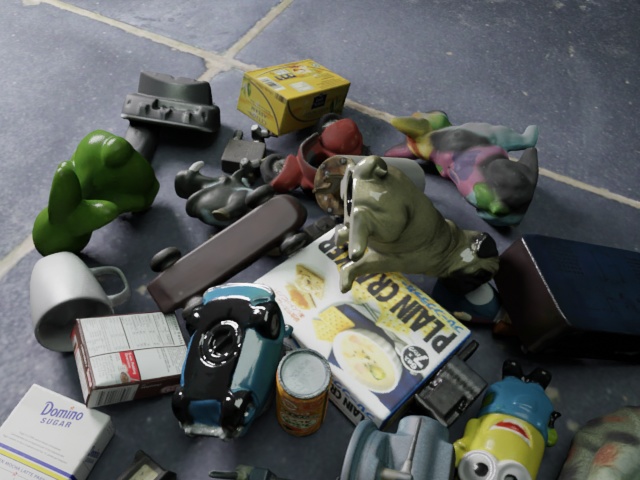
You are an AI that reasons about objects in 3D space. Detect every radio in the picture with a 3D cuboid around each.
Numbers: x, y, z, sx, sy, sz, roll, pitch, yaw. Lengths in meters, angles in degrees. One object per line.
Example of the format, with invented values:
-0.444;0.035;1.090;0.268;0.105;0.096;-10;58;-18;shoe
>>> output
0.333;0.074;0.652;0.229;0.073;0.131;7;50;-20;radio

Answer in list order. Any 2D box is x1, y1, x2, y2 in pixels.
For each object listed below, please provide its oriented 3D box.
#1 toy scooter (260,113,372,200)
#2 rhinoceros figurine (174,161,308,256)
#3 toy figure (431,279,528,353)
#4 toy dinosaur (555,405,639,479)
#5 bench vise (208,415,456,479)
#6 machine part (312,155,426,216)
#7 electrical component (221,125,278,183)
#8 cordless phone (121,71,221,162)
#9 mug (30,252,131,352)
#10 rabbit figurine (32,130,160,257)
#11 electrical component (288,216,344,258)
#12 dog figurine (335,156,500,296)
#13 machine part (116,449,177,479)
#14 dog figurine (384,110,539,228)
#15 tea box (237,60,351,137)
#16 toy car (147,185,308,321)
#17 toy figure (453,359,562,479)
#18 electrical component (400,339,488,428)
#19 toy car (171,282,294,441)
0.015;-0.108;0.798;0.135;0.075;0.184;38;60;23;toy scooter
-0.112;-0.050;0.736;0.190;0.073;0.112;16;52;6;rhinoceros figurine
0.217;0.087;0.676;0.155;0.058;0.064;26;92;12;toy figure
0.342;0.218;0.531;0.405;0.192;0.131;-6;95;-1;toy dinosaur
0.022;0.257;0.480;0.241;0.128;0.223;3;58;22;bench vise
0.072;-0.075;0.729;0.079;0.079;0.243;43;29;25;machine part
-0.109;-0.135;0.823;0.078;0.045;0.102;14;51;3;electrical component
-0.237;-0.156;0.820;0.147;0.088;0.184;9;63;-3;cordless phone
-0.284;0.058;0.626;0.109;0.080;0.107;-27;50;-20;mug
-0.289;-0.044;0.680;0.121;0.159;0.170;38;75;-20;rabbit figurine
-0.001;-0.002;0.716;0.094;0.063;0.021;-30;61;-25;electrical component
0.119;-0.017;0.599;0.191;0.172;0.121;0;57;-5;dog figurine
-0.145;0.264;0.501;0.139;0.039;0.084;29;45;19;machine part
0.205;-0.119;0.812;0.219;0.108;0.191;12;53;9;dog figurine
-0.040;-0.234;0.872;0.098;0.068;0.169;37;39;22;tea box
-0.109;0.016;0.643;0.202;0.053;0.089;-36;81;-9;toy car
0.196;0.211;0.555;0.082;0.089;0.180;-7;29;37;toy figure
0.147;0.166;0.592;0.119;0.074;0.048;-31;62;-31;electrical component
-0.082;0.132;0.569;0.109;0.102;0.161;-7;60;26;toy car
